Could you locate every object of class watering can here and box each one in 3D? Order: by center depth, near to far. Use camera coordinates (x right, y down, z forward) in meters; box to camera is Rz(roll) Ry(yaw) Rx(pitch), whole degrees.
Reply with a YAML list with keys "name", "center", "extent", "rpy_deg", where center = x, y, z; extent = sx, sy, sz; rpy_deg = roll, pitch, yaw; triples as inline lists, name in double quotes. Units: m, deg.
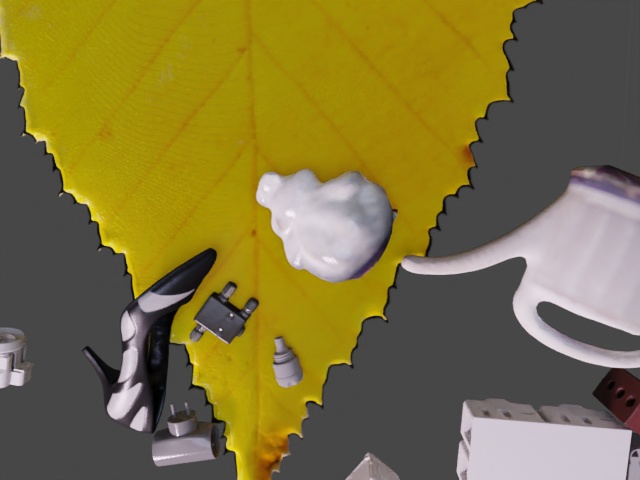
- name: "watering can"
  center: [0.290, 0.015, 0.602]
  extent: [0.348, 0.104, 0.223]
  rpy_deg: [23, 95, 0]

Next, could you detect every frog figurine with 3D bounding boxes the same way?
- name: "frog figurine"
  center: [0.002, -0.030, 0.604]
  extent: [0.158, 0.125, 0.135]
  rpy_deg: [37, 116, -14]
